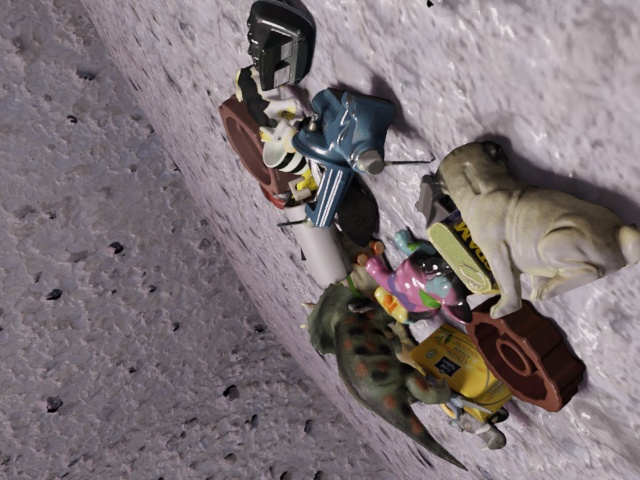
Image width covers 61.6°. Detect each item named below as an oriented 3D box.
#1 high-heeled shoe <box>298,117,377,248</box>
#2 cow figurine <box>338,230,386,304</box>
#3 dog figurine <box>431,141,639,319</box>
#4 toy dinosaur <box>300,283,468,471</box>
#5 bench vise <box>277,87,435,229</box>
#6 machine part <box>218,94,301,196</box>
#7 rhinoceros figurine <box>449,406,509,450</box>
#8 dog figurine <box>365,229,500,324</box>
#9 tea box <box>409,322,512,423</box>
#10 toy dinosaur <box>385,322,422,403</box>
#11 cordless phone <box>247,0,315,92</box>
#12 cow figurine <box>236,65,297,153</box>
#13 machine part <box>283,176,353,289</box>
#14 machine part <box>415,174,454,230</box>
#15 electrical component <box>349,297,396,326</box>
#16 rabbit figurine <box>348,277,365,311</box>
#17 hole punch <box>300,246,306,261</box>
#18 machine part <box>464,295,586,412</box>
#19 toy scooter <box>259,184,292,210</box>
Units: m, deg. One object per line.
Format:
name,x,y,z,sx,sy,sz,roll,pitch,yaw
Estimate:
high-heeled shoe,0.024,-0.102,0.975,0.145,0.086,0.248,43,156,46
cow figurine,0.075,0.028,1.089,0.127,0.085,0.194,13,137,59
dog figurine,0.211,-0.037,0.543,0.172,0.121,0.190,-32,74,42
toy dinosaur,0.088,0.211,0.918,0.405,0.192,0.131,-118,33,-51
bench vise,0.027,-0.108,0.789,0.224,0.129,0.240,51,132,42
machine part,-0.123,-0.212,1.165,0.202,0.087,0.200,44,161,31
rhinoceros figurine,0.278,0.299,0.991,0.190,0.112,0.073,47,162,53
dog figurine,0.180,0.079,0.836,0.219,0.108,0.191,28,148,54
tea box,0.251,0.227,0.944,0.170,0.098,0.068,28,150,55
toy dinosaur,0.182,0.266,1.232,0.198,0.105,0.472,54,176,-25
cordless phone,-0.085,-0.341,0.834,0.184,0.089,0.146,63,167,13
cow figurine,-0.090,-0.227,0.929,0.068,0.098,0.167,117,140,-74
machine part,-0.002,-0.003,1.001,0.079,0.079,0.243,23,141,62
machine part,0.179,-0.024,0.733,0.139,0.039,0.084,54,155,28
electrical component,0.111,0.149,1.124,0.102,0.045,0.078,15,153,0
rabbit figurine,0.068,0.092,1.242,0.159,0.121,0.170,-155,51,-74
hole punch,-0.006,-0.023,1.243,0.142,0.092,0.116,91,171,-69
machine part,0.288,0.158,0.770,0.179,0.056,0.179,51,164,20
toy scooter,-0.101,-0.121,1.306,0.184,0.075,0.135,49,163,33
